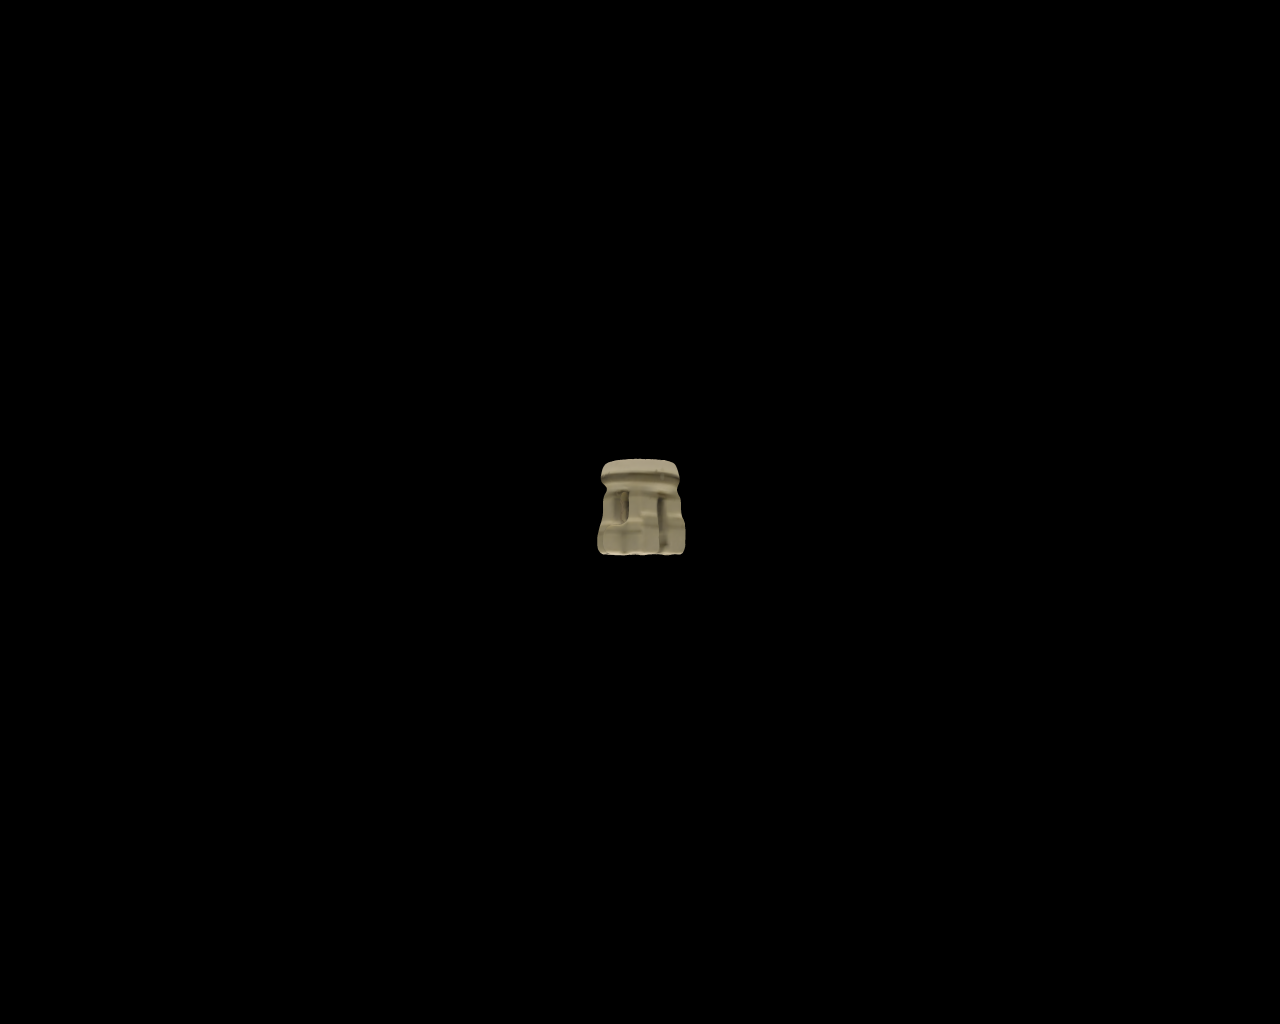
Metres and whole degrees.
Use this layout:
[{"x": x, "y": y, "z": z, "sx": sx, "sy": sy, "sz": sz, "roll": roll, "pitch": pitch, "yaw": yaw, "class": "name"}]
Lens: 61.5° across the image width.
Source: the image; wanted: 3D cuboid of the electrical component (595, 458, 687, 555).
[{"x": 0.001, "y": -0.003, "z": 0.650, "sx": 0.048, "sy": 0.055, "sz": 0.066, "roll": -4, "pitch": -6, "yaw": 39, "class": "electrical component"}]
